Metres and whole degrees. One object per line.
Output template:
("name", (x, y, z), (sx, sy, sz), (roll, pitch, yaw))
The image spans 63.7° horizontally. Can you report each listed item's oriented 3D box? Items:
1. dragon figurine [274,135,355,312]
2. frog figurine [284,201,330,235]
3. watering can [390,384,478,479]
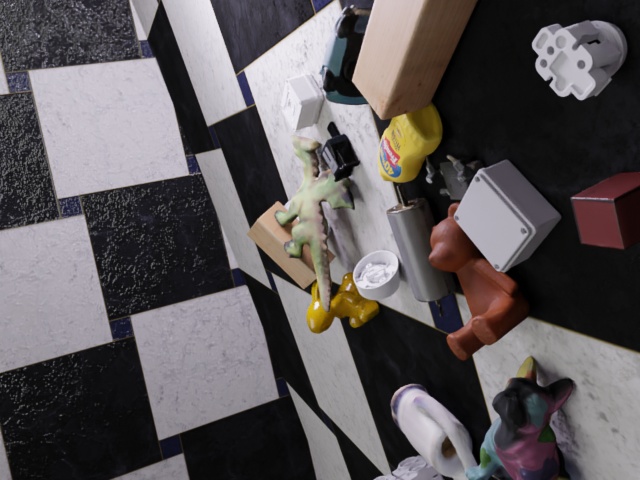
("dragon figurine", (0.004, -0.060, 1.198), (0.238, 0.123, 0.416), (-49, 56, 53))
("frog figurine", (-0.035, -0.045, 1.406), (0.159, 0.124, 0.136), (-5, 101, 32))
("watering can", (0.265, 0.449, 1.110), (0.227, 0.105, 0.341), (35, 152, 59))
